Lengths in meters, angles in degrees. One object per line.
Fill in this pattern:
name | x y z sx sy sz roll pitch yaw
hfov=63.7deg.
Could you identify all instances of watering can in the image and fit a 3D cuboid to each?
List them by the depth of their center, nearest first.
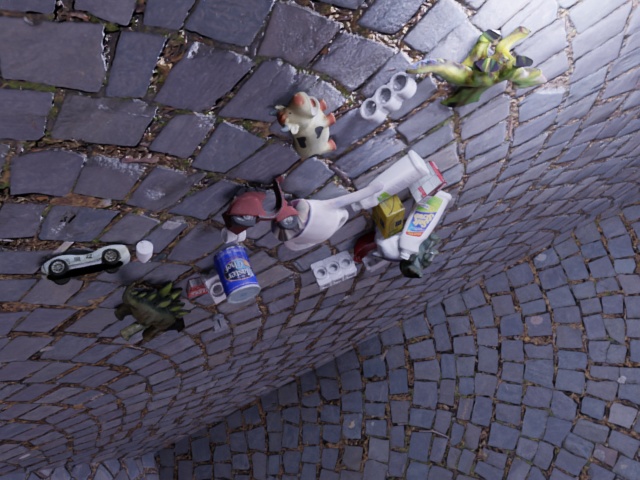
watering can | 0.004 -0.074 1.467 0.224 0.106 0.342 7 141 -49

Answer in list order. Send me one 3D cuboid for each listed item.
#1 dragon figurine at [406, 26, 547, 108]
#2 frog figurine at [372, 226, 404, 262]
dragon figurine | 0.368 -0.380 1.235 0.411 0.124 0.239 -11 162 -10
frog figurine | 0.251 -0.008 1.767 0.137 0.124 0.158 4 104 -15
